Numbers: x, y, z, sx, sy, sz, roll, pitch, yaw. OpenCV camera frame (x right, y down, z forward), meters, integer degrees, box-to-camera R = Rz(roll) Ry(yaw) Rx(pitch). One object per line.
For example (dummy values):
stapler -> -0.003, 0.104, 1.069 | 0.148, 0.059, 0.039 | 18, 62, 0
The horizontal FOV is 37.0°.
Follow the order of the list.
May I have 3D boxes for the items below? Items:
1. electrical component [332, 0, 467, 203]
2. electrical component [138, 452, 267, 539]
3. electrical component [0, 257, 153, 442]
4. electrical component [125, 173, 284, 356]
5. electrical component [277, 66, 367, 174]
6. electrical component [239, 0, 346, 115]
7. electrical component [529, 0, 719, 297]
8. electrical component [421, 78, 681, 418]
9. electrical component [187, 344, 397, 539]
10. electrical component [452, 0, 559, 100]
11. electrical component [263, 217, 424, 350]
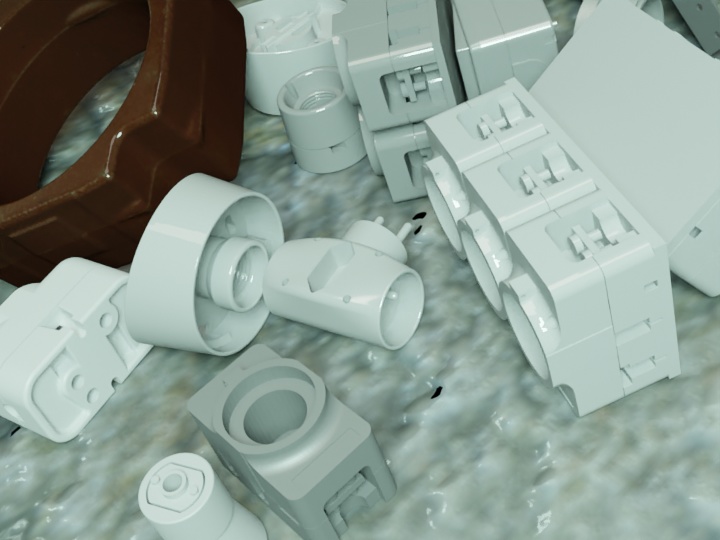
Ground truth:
electrical component -> 0.027, -0.143, 0.674 | 0.060, 0.105, 0.186 | -12, 43, 10
electrical component -> -0.072, 0.112, 0.482 | 0.044, 0.065, 0.044 | -9, 47, 10
electrical component -> -0.166, 0.041, 0.601 | 0.059, 0.053, 0.095 | 15, 54, 33
electrical component -> -0.086, -0.002, 0.585 | 0.064, 0.099, 0.099 | 13, 52, 24
electrical component -> -0.023, -0.098, 0.691 | 0.055, 0.047, 0.055 | -11, 43, 11
electrical component -> -0.047, -0.155, 0.747 | 0.099, 0.064, 0.099 | -11, 43, 11
electrical component -> 0.157, -0.067, 0.556 | 0.089, 0.062, 0.150 | -52, 38, 16
electrical component -> 0.087, -0.013, 0.529 | 0.062, 0.089, 0.150 | -25, 42, -3
electrical component -> -0.034, 0.080, 0.508 | 0.050, 0.055, 0.089 | -40, 46, -20
electrical component -> 0.090, -0.147, 0.686 | 0.061, 0.061, 0.096 | -16, 43, 7
electrical component -> 0.000, 0.000, 0.585 | 0.077, 0.043, 0.079 | 14, 54, 33
